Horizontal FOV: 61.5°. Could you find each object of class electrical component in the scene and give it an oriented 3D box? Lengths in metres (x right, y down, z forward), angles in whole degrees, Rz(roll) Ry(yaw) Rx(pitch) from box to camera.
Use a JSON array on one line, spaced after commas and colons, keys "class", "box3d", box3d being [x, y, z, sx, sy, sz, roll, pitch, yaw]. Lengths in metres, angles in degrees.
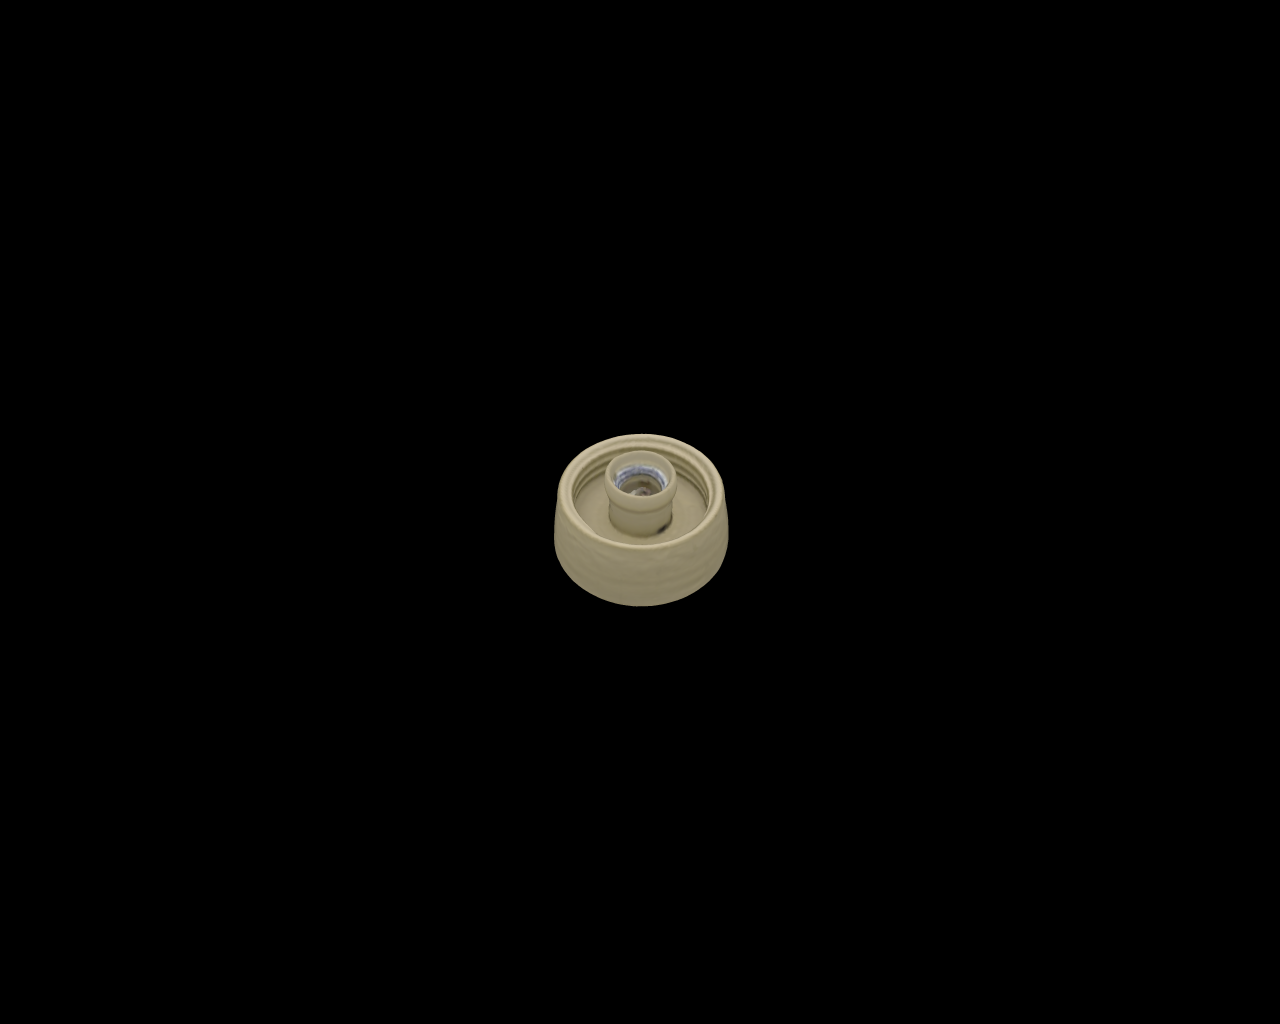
[{"class": "electrical component", "box3d": [0.001, -0.003, 0.650, 0.108, 0.108, 0.060, 0, -43, 0]}]
